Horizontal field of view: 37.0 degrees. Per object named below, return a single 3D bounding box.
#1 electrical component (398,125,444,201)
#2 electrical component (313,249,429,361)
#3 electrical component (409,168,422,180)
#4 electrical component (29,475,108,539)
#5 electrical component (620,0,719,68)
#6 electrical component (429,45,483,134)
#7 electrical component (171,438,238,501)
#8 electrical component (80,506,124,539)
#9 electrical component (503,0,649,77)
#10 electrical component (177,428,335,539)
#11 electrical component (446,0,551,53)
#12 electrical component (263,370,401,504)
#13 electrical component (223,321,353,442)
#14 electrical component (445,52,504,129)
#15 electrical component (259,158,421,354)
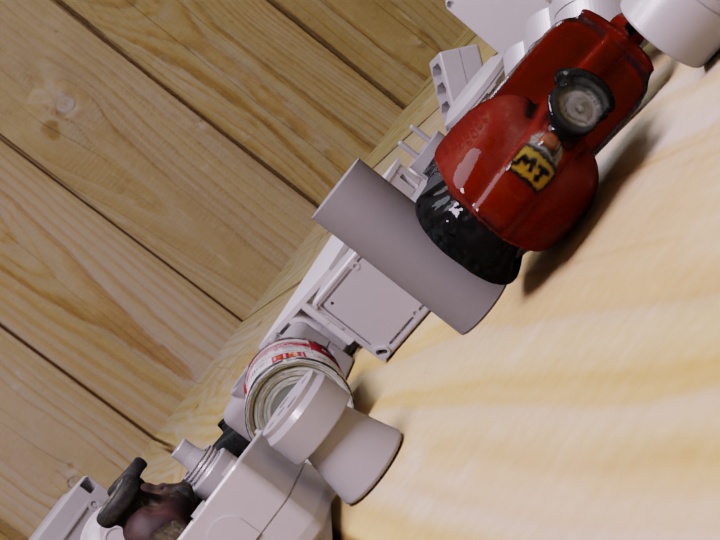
[{"bbox_3d":[0.064,-0.084,0.845,0.138,0.074,0.052,-55,7,-27],"label":"electrical component"},{"bbox_3d":[0.023,0.000,0.710,0.096,0.062,0.061,-50,6,18],"label":"electrical component"},{"bbox_3d":[0.045,-0.060,0.995,0.081,0.043,0.043,-49,7,31],"label":"electrical component"},{"bbox_3d":[-0.232,0.254,0.928,0.056,0.109,0.108,-44,9,36],"label":"electrical component"},{"bbox_3d":[0.155,-0.128,0.501,0.047,0.055,0.055,-53,5,31],"label":"electrical component"},{"bbox_3d":[0.113,-0.163,0.988,0.076,0.083,0.047,-14,1,-7],"label":"electrical component"},{"bbox_3d":[-0.121,0.159,0.858,0.048,0.062,0.048,-51,6,7],"label":"electrical component"},{"bbox_3d":[-0.186,0.226,0.884,0.080,0.080,0.051,-56,12,-31],"label":"electrical component"},{"bbox_3d":[0.129,-0.117,0.648,0.138,0.052,0.073,127,139,-72],"label":"electrical component"},{"bbox_3d":[-0.050,0.127,0.543,0.061,0.061,0.096,-53,-1,4],"label":"electrical component"},{"bbox_3d":[0.147,-0.251,1.021,0.078,0.113,0.057,-47,5,40],"label":"electrical component"},{"bbox_3d":[-0.014,0.082,0.533,0.045,0.055,0.045,-51,6,7],"label":"electrical component"},{"bbox_3d":[-0.058,0.088,0.816,0.095,0.059,0.053,-49,7,27],"label":"electrical component"},{"bbox_3d":[0.114,-0.142,0.921,0.080,0.051,0.080,-51,6,7],"label":"electrical component"},{"bbox_3d":[0.000,0.000,0.897,0.105,0.060,0.186,-47,7,37],"label":"electrical component"}]
